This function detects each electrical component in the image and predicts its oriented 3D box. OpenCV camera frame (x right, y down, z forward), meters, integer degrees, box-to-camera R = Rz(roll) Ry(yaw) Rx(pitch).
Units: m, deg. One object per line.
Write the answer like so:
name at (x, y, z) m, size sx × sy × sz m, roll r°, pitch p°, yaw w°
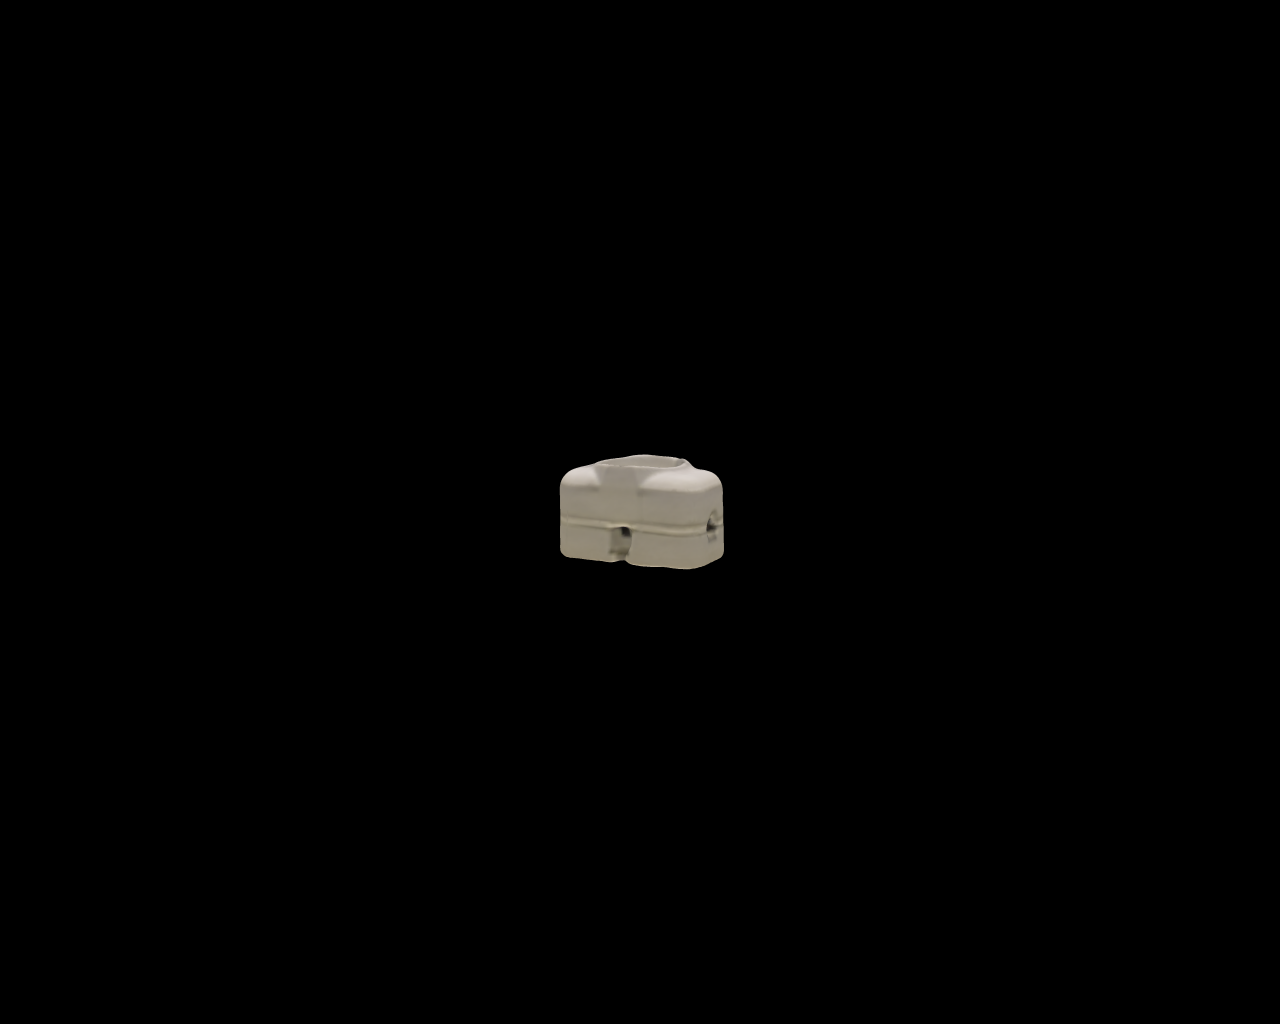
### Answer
electrical component at (0.001, -0.003, 0.650) m, size 0.095 × 0.059 × 0.054 m, roll 5°, pitch 12°, yaw 28°
